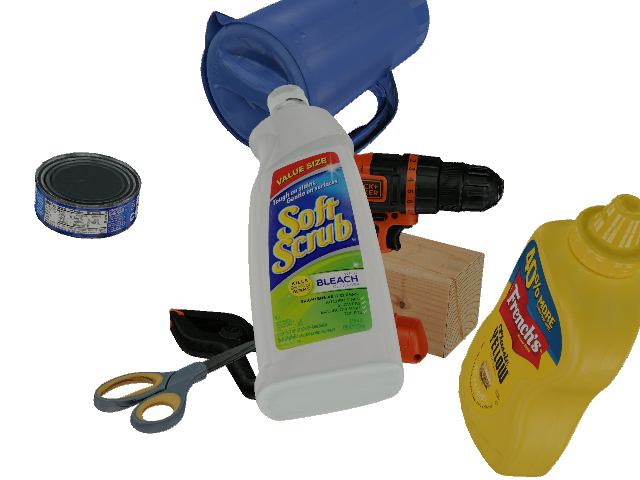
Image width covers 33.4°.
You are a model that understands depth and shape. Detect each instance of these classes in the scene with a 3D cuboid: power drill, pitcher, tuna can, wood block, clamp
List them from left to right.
[{"bbox_3d":[-0.192,-0.037,0.882,0.086,0.034,0.086,8,32,-5],"label":"tuna can"},{"bbox_3d":[-0.104,0.125,1.259,0.210,0.036,0.164,14,23,26],"label":"clamp"},{"bbox_3d":[0.012,-0.185,1.072,0.145,0.149,0.242,15,37,35],"label":"pitcher"},{"bbox_3d":[0.060,0.044,1.149,0.206,0.091,0.090,16,28,27],"label":"wood block"},{"bbox_3d":[0.064,0.013,0.952,0.184,0.188,0.057,5,18,10],"label":"power drill"}]

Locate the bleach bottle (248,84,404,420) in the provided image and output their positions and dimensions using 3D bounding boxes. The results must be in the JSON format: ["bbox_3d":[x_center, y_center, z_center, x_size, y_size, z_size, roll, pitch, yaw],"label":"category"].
[{"bbox_3d":[-0.013,-0.004,0.759,0.102,0.251,0.068,-11,-31,-2],"label":"bleach bottle"}]

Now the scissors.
[{"bbox_3d":[-0.120,0.141,1.044,0.201,0.016,0.096,-12,32,-29],"label":"scissors"}]

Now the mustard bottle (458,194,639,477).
[{"bbox_3d":[0.134,0.046,0.597,0.058,0.096,0.192,6,-43,-12],"label":"mustard bottle"}]
